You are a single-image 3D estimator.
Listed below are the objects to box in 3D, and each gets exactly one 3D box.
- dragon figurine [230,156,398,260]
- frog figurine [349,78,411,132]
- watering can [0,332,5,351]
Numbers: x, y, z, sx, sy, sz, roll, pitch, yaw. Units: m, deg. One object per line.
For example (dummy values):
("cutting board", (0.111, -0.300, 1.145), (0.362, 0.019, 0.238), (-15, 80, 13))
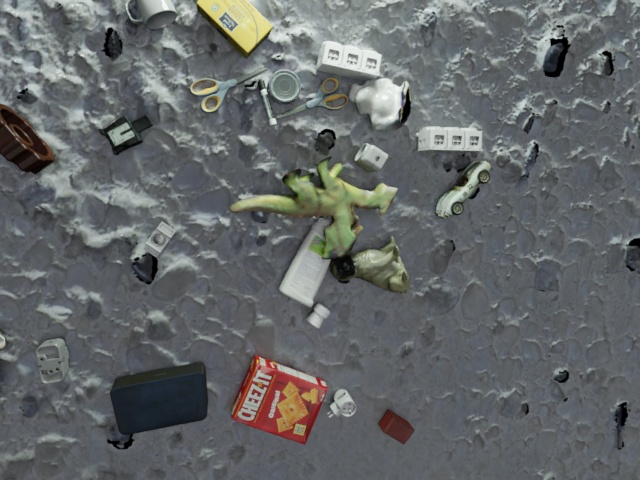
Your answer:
("dragon figurine", (0.004, -0.066, 1.309), (0.412, 0.121, 0.244), (-25, 85, -9))
("frog figurine", (0.157, -0.361, 1.371), (0.160, 0.124, 0.136), (10, 104, 24))
("watering can", (-0.889, 0.257, 1.183), (0.346, 0.104, 0.225), (36, 86, -12))
